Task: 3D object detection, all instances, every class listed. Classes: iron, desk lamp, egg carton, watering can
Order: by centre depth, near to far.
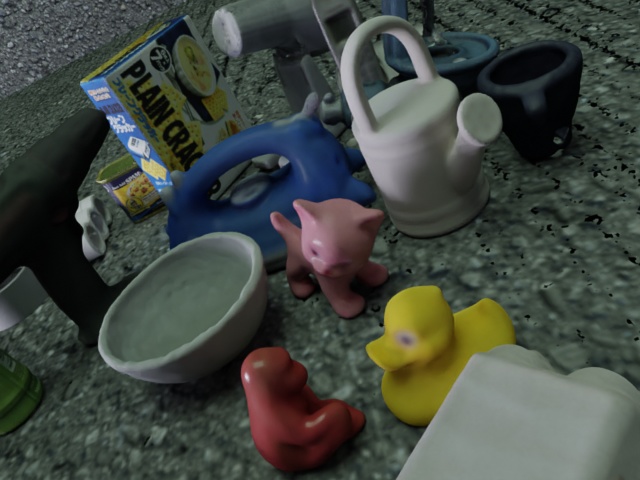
[{"bbox_3d":[0.105,0.126,0.301,0.107,0.070,0.150,10,50,44],"label":"egg carton"},{"bbox_3d":[0.085,-0.105,0.510,0.172,0.194,0.101,1,44,38],"label":"watering can"},{"bbox_3d":[-0.078,-0.048,0.605,0.258,0.142,0.118,-22,34,10],"label":"iron"},{"bbox_3d":[-0.038,-0.234,0.756,0.117,0.214,0.203,10,50,44],"label":"desk lamp"}]

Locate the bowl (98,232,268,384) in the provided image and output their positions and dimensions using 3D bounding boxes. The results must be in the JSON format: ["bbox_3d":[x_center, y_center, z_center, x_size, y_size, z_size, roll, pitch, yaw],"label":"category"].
[{"bbox_3d":[-0.112,0.072,0.531,0.167,0.075,0.167,-20,34,14],"label":"bowl"}]

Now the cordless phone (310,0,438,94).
[{"bbox_3d":[0.078,-0.245,0.710,0.147,0.185,0.094,-27,33,4],"label":"cordless phone"}]

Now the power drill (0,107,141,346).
[{"bbox_3d":[-0.268,0.002,0.619,0.075,0.209,0.230,13,52,46],"label":"power drill"}]

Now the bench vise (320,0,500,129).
[{"bbox_3d":[0.092,-0.194,0.600,0.207,0.220,0.121,-34,34,-7],"label":"bench vise"}]

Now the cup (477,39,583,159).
[{"bbox_3d":[0.202,-0.117,0.530,0.091,0.095,0.118,-14,36,22],"label":"cup"}]

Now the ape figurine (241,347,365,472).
[{"bbox_3d":[-0.022,0.110,0.397,0.076,0.092,0.077,-33,33,-5],"label":"ape figurine"}]

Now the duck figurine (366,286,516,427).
[{"bbox_3d":[0.078,0.066,0.387,0.104,0.086,0.077,-32,33,-5],"label":"duck figurine"}]

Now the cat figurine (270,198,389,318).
[{"bbox_3d":[0.005,0.002,0.498,0.127,0.118,0.067,15,53,47],"label":"cat figurine"}]
